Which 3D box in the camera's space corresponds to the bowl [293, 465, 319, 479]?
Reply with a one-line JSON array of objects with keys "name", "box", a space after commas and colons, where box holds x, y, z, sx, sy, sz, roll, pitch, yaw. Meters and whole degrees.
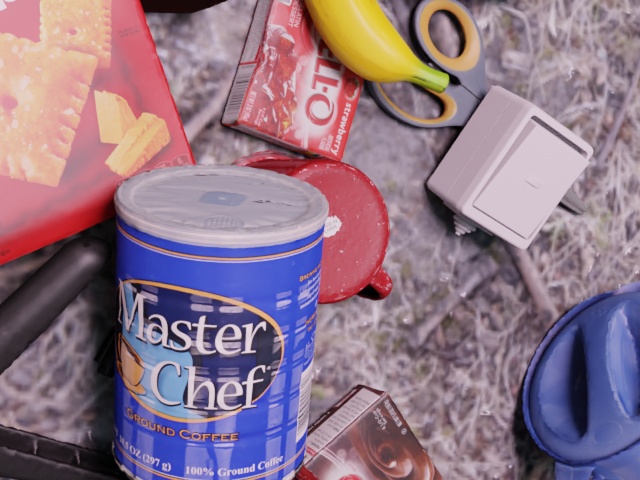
[{"name": "bowl", "box": [-0.073, 0.180, 0.605, 0.161, 0.055, 0.162, -15, 118, -30]}]

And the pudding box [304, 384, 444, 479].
[{"name": "pudding box", "box": [0.029, 0.162, 0.679, 0.090, 0.039, 0.113, -39, 109, -19]}]

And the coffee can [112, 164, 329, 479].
[{"name": "coffee can", "box": [-0.052, 0.043, 0.535, 0.102, 0.103, 0.140, -6, 113, -27]}]

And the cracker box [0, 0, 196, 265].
[{"name": "cracker box", "box": [-0.172, -0.099, 0.537, 0.164, 0.072, 0.213, -24, 106, -23]}]

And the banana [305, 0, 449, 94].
[{"name": "banana", "box": [0.014, -0.172, 0.630, 0.069, 0.037, 0.198, -11, 80, -35]}]

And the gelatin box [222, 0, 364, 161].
[{"name": "gelatin box", "box": [-0.011, -0.100, 0.647, 0.073, 0.030, 0.089, 19, 85, -27]}]

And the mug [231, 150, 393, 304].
[{"name": "mug", "box": [-0.004, 0.001, 0.628, 0.117, 0.082, 0.093, 41, 75, -23]}]

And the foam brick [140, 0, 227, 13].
[{"name": "foam brick", "box": [-0.080, -0.155, 0.582, 0.052, 0.078, 0.051, -3, 94, -29]}]

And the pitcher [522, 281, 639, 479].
[{"name": "pitcher", "box": [0.262, 0.156, 0.753, 0.242, 0.145, 0.149, 37, 112, -27]}]

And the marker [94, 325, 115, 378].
[{"name": "marker", "box": [-0.098, 0.023, 0.617, 0.020, 0.020, 0.121, 29, 80, -26]}]

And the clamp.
[{"name": "clamp", "box": [-0.191, 0.083, 0.547, 0.209, 0.036, 0.165, -8, 116, -23]}]

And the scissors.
[{"name": "scissors", "box": [0.120, -0.093, 0.721, 0.201, 0.016, 0.096, 20, 88, -27]}]
